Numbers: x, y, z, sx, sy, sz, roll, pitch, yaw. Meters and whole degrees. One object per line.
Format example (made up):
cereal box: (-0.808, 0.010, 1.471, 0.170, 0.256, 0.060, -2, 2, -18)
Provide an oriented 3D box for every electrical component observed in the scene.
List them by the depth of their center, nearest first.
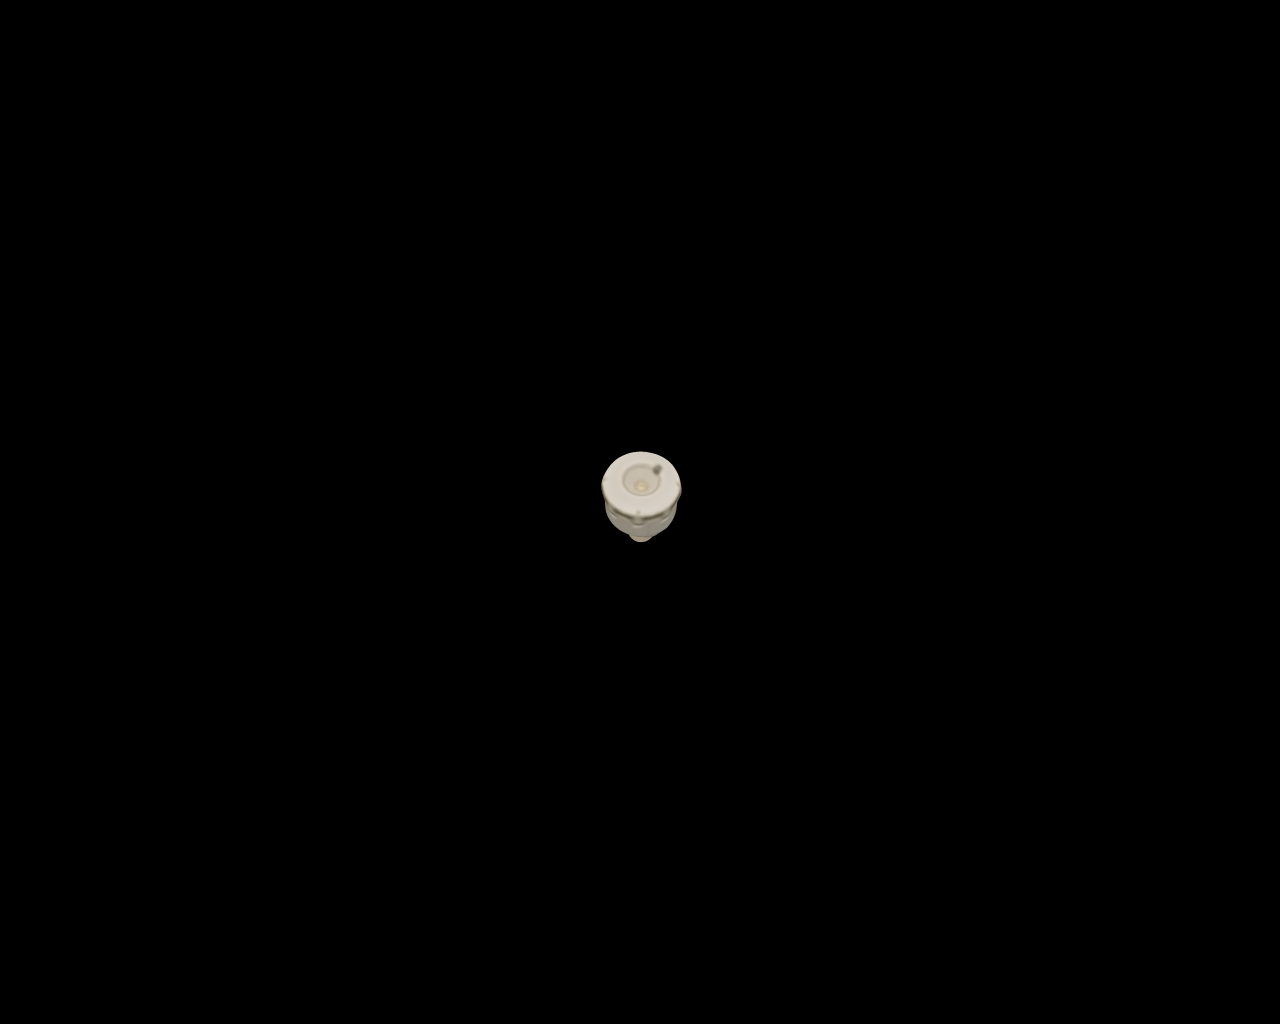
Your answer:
electrical component: (0.001, -0.003, 0.650, 0.048, 0.048, 0.062, 0, -33, 0)
